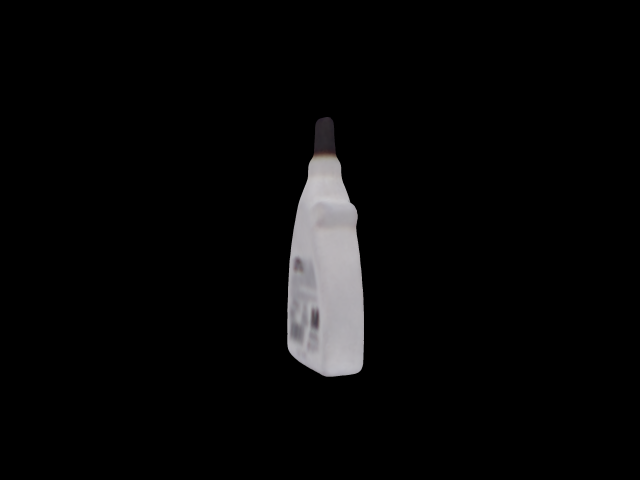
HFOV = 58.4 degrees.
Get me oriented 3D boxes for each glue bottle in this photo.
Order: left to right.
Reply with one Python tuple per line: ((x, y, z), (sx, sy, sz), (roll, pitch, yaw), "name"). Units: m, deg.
((0.004, 0.001, 0.400), (0.037, 0.173, 0.078), (-1, 4, -23), "glue bottle")
